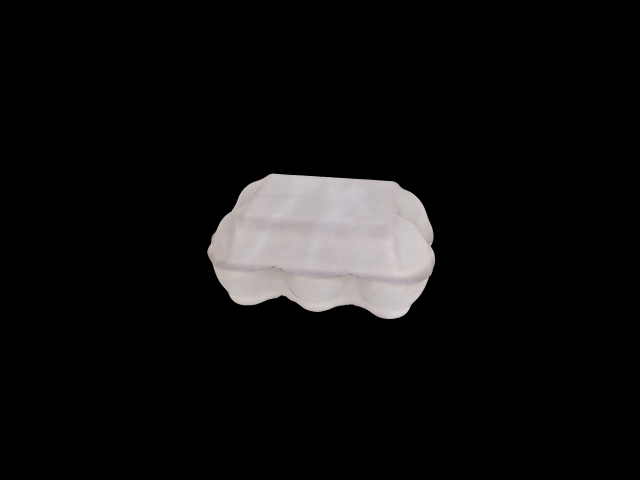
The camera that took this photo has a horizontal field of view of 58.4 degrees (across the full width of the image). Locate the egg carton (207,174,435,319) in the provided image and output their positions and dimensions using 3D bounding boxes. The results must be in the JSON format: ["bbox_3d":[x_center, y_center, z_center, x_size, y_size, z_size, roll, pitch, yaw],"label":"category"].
[{"bbox_3d":[0.004,0.001,0.400,0.150,0.069,0.107,4,28,7],"label":"egg carton"}]
